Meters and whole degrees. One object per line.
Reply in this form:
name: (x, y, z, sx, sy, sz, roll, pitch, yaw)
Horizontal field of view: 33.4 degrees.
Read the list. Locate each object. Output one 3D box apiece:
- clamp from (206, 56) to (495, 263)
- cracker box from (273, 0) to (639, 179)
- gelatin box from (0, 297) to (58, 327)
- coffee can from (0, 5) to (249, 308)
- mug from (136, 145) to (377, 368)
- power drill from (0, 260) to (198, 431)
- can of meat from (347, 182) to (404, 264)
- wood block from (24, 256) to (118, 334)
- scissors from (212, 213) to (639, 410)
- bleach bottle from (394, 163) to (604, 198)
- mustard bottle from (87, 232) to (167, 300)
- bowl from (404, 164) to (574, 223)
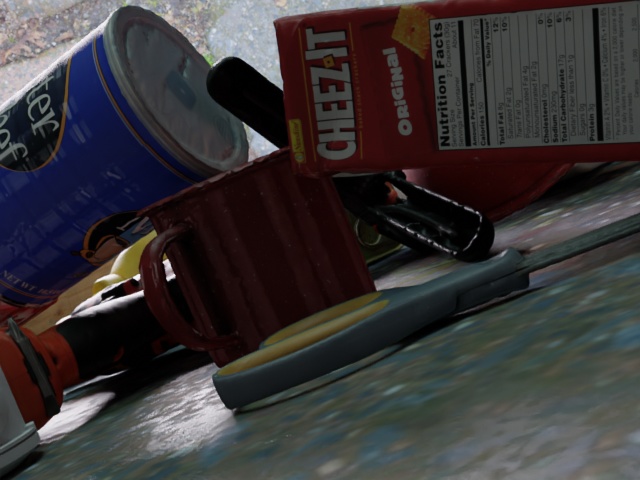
clamp: (0.019, -0.036, 0.603, 0.036, 0.164, 0.210, -55, -5, 0)
cracker box: (0.112, -0.071, 0.444, 0.214, 0.072, 0.164, -1, 11, 24)
gelatin box: (-0.203, 0.049, 0.604, 0.089, 0.030, 0.073, -33, -5, 11)
coffee can: (-0.123, -0.042, 0.564, 0.140, 0.103, 0.102, -32, -1, 21)
mug: (-0.031, 0.010, 0.474, 0.093, 0.081, 0.117, -20, 4, 38)
power drill: (-0.145, 0.064, 0.596, 0.185, 0.057, 0.187, -27, 1, 33)
can of meat: (-0.005, 0.001, 0.729, 0.101, 0.057, 0.084, -24, 0, -37)
wood block: (-0.255, 0.076, 0.897, 0.206, 0.090, 0.091, -23, 2, -2)
scissors: (0.055, 0.015, 0.399, 0.201, 0.016, 0.096, -22, 3, -5)
bleach bottle: (0.087, -0.043, 0.791, 0.251, 0.068, 0.102, -23, 2, 37)
mustard bottle: (-0.090, 0.020, 0.770, 0.191, 0.058, 0.096, -26, -34, -38)
bowl: (0.102, -0.087, 0.676, 0.162, 0.055, 0.162, -34, 34, 27)
